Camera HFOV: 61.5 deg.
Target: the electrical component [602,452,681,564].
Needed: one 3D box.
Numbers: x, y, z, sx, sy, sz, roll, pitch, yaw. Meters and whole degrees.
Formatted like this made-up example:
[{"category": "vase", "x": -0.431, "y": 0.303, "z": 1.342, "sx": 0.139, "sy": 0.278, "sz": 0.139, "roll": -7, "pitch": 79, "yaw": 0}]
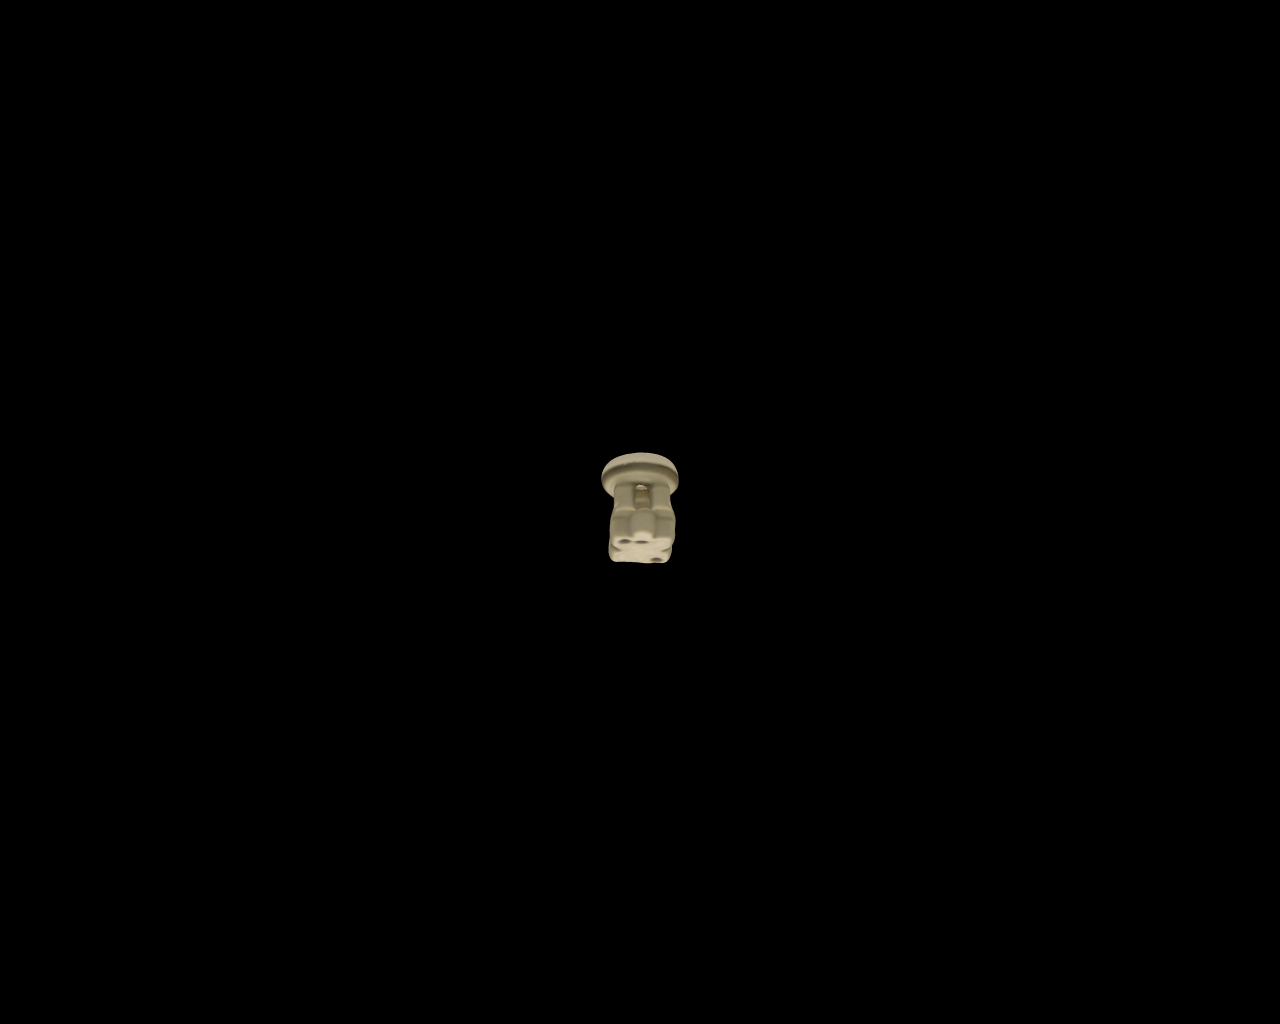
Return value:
[{"category": "electrical component", "x": 0.001, "y": -0.003, "z": 0.650, "sx": 0.048, "sy": 0.055, "sz": 0.066, "roll": 1, "pitch": -23, "yaw": -3}]
